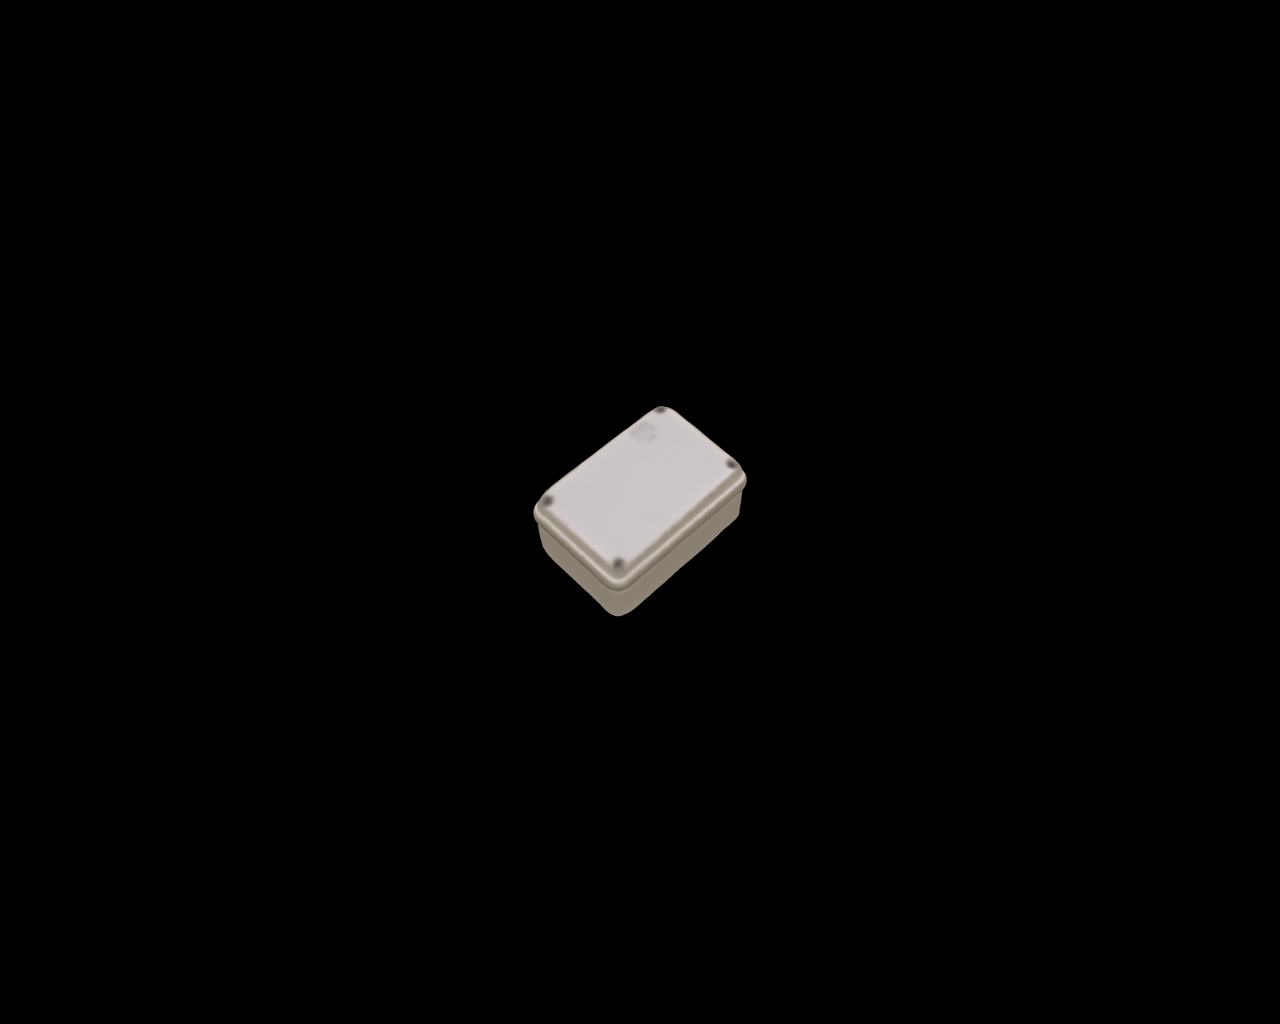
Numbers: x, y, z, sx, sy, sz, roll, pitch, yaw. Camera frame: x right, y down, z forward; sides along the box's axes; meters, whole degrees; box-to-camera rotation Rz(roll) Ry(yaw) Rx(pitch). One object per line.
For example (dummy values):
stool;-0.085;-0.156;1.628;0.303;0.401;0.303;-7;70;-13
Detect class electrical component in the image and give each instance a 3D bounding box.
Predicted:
electrical component;0.001;-0.003;0.650;0.113;0.078;0.057;-39;-24;-22
